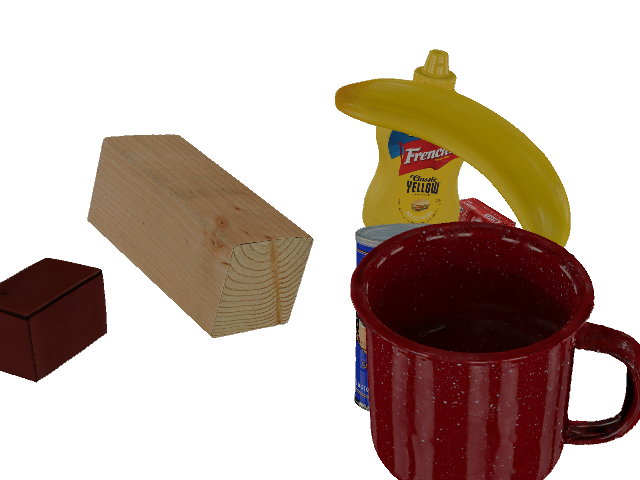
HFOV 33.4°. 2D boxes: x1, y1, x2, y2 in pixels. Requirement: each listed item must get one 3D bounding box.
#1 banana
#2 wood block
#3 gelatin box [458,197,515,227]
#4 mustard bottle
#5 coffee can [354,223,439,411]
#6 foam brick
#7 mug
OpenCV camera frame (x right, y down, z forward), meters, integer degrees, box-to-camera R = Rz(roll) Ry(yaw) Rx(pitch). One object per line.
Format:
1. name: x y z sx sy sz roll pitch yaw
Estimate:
1. banana: 0.096 -0.055 0.698 0.198 0.069 0.037 45 2 17
2. wood block: -0.113 -0.011 0.956 0.090 0.091 0.206 -7 34 -43
3. gelatin box: 0.186 0.005 1.235 0.030 0.089 0.073 -13 32 -28
4. mustard bottle: 0.101 -0.094 1.053 0.096 0.192 0.058 2 27 -10
5. coffee can: 0.079 0.062 0.866 0.103 0.140 0.103 0 9 0
6. foam brick: -0.194 0.053 0.745 0.053 0.051 0.078 12 28 27
7. mug: 0.071 0.052 0.428 0.117 0.081 0.093 7 34 16
